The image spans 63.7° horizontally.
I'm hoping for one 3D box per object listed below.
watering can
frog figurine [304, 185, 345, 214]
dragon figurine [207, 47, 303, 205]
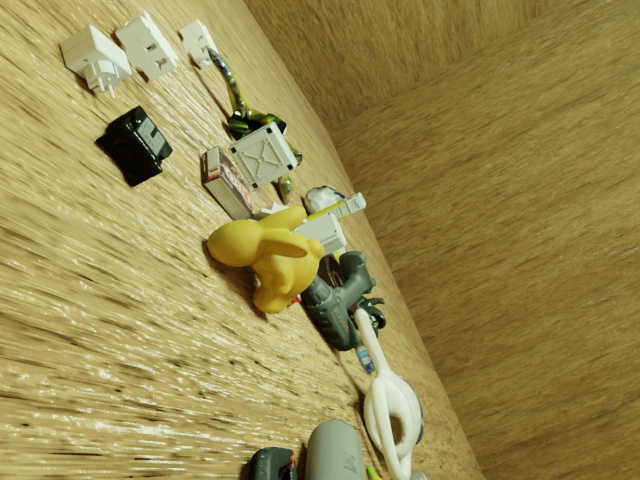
[{"bbox_3d":[0.144,0.323,1.085,0.222,0.103,0.353,38,40,-67],"label":"watering can"},{"bbox_3d":[0.005,-0.079,1.572,0.135,0.123,0.161,59,43,-70],"label":"frog figurine"},{"bbox_3d":[-0.161,-0.268,1.261,0.406,0.122,0.244,62,-7,-13],"label":"dragon figurine"}]
